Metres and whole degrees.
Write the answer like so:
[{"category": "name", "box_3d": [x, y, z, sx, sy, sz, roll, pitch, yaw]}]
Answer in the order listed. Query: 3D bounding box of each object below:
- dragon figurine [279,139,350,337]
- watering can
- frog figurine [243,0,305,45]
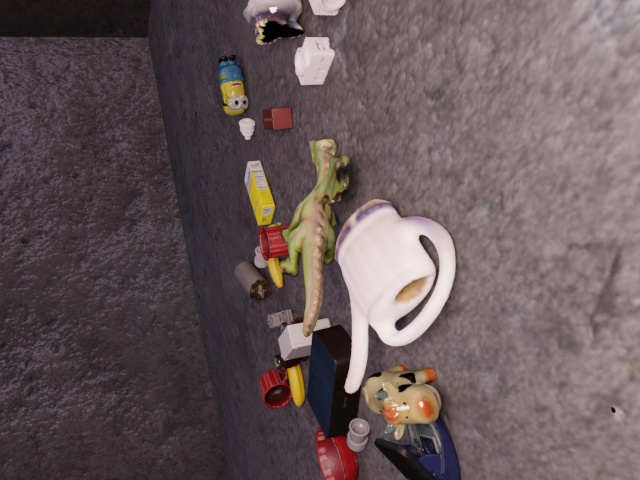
[{"category": "dragon figurine", "box_3d": [0.003, -0.049, 0.968, 0.420, 0.122, 0.237, -95, 17, -47]}, {"category": "watering can", "box_3d": [0.090, 0.083, 0.853, 0.341, 0.104, 0.229, -57, 44, 34]}, {"category": "frog figurine", "box_3d": [-0.105, -0.529, 1.140, 0.136, 0.122, 0.161, -16, 72, 34]}]
